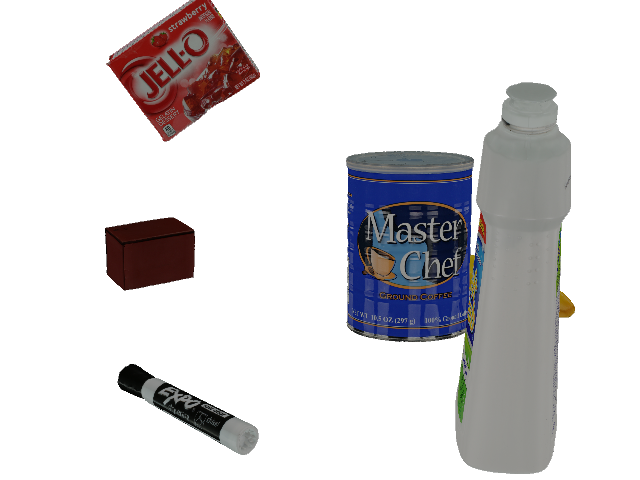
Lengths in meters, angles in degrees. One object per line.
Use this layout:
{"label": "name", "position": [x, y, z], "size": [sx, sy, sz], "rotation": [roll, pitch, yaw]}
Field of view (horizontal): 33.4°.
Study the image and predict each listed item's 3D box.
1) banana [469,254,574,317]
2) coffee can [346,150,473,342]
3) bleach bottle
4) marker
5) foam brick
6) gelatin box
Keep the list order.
{"label": "banana", "position": [0.164, 0.044, 1.106], "size": [0.198, 0.037, 0.069], "rotation": [8, 39, 11]}
{"label": "coffee can", "position": [0.072, 0.002, 0.872], "size": [0.103, 0.140, 0.103], "rotation": [0, 11, 0]}
{"label": "bleach bottle", "position": [0.122, 0.021, 0.665], "size": [0.068, 0.251, 0.102], "rotation": [3, 30, 8]}
{"label": "marker", "position": [-0.087, 0.104, 0.671], "size": [0.121, 0.020, 0.020], "rotation": [18, 12, 40]}
{"label": "foam brick", "position": [-0.172, 0.012, 1.076], "size": [0.078, 0.051, 0.053], "rotation": [-10, 22, -28]}
{"label": "gelatin box", "position": [-0.101, -0.128, 0.789], "size": [0.089, 0.073, 0.030], "rotation": [-33, 20, 6]}
